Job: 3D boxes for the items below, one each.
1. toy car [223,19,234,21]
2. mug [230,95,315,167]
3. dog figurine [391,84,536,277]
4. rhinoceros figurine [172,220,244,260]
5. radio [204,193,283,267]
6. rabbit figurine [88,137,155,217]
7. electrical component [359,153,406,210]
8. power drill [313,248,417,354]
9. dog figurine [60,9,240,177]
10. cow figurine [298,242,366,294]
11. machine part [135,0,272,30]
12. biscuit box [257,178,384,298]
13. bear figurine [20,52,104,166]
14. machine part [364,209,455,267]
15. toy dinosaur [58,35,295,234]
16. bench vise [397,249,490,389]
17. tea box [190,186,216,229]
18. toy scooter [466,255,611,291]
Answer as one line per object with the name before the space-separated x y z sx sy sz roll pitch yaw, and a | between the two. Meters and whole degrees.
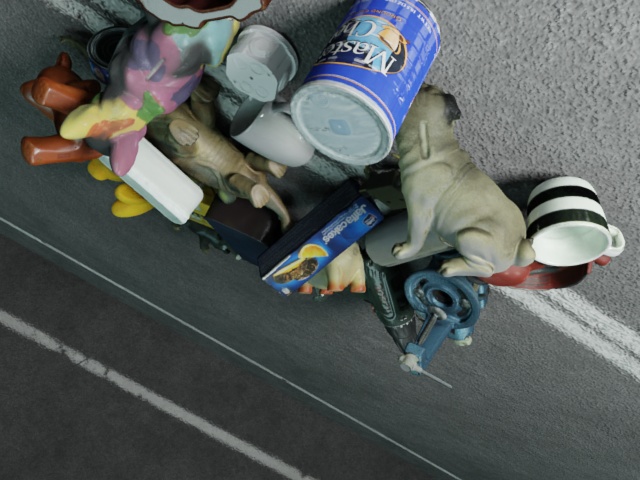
toy car | -0.151 -0.309 0.540 0.201 0.056 0.073 37 154 -19
mug | -0.049 -0.150 0.727 0.107 0.081 0.110 32 151 -35
dog figurine | 0.154 -0.068 0.585 0.173 0.121 0.190 10 123 27
rhinoceros figurine | -0.224 -0.024 1.148 0.190 0.073 0.112 37 143 -16
radio | -0.113 -0.007 1.016 0.131 0.073 0.229 21 165 20
rabbit figurine | -0.303 -0.116 0.939 0.173 0.162 0.122 35 145 -6
electrical component | 0.103 -0.079 0.739 0.078 0.045 0.102 25 160 -29
power drill | 0.080 0.106 1.013 0.208 0.086 0.231 18 134 43
dog figurine | -0.206 -0.187 0.639 0.108 0.219 0.192 38 154 -27
cow figurine | 0.002 0.030 0.925 0.085 0.127 0.195 9 171 -29
machine part | -0.107 -0.279 0.473 0.179 0.056 0.179 7 128 8
biscuit box | -0.002 -0.002 0.821 0.059 0.202 0.063 43 -167 -32
bear figurine | -0.370 -0.191 0.751 0.196 0.120 0.132 40 -154 29
machine part | 0.141 -0.011 0.790 0.079 0.079 0.243 35 154 -16
toy dinosaur | -0.206 -0.159 0.828 0.471 0.105 0.199 46 155 -15
bench vise | 0.185 0.123 0.833 0.129 0.240 0.223 20 138 25
tea box | -0.249 -0.089 1.043 0.170 0.068 0.098 23 154 12
toy scooter | 0.283 0.026 0.693 0.184 0.075 0.135 12 164 -21
